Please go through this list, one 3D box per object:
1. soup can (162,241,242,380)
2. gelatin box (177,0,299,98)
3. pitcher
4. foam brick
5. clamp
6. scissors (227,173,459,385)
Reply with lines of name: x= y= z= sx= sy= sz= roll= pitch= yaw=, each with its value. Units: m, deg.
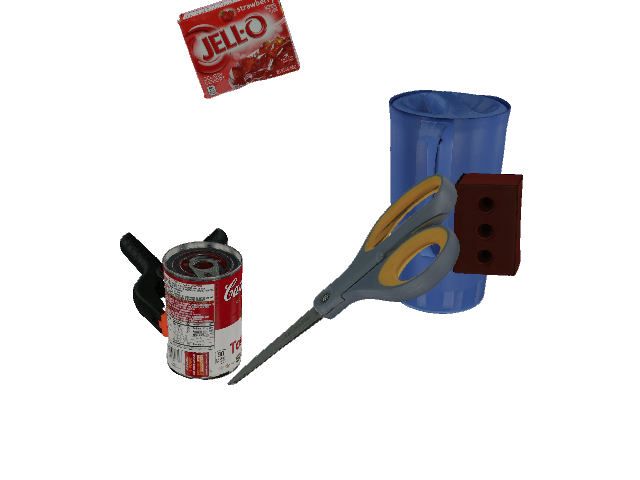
soup can: x=-0.102 y=0.061 z=0.924 sx=0.068 sy=0.102 sz=0.068 roll=2 pitch=26 yaw=-1
gelatin box: x=-0.070 y=-0.172 z=0.925 sx=0.089 sy=0.073 sz=0.030 roll=-17 pitch=24 yaw=4
pitcher: x=0.136 y=-0.041 z=1.203 sx=0.149 sy=0.243 sz=0.145 roll=-10 pitch=23 yaw=-26
foam brick: x=0.139 y=-0.014 z=0.884 sx=0.053 sy=0.078 sz=0.051 roll=2 pitch=15 yaw=15
clamp: x=-0.151 y=0.038 z=1.155 sx=0.120 sy=0.039 sz=0.171 roll=-13 pitch=38 yaw=-7
scissors: x=0.017 y=0.042 z=0.664 sx=0.016 sy=0.202 sz=0.096 roll=38 pitch=10 yaw=-26
